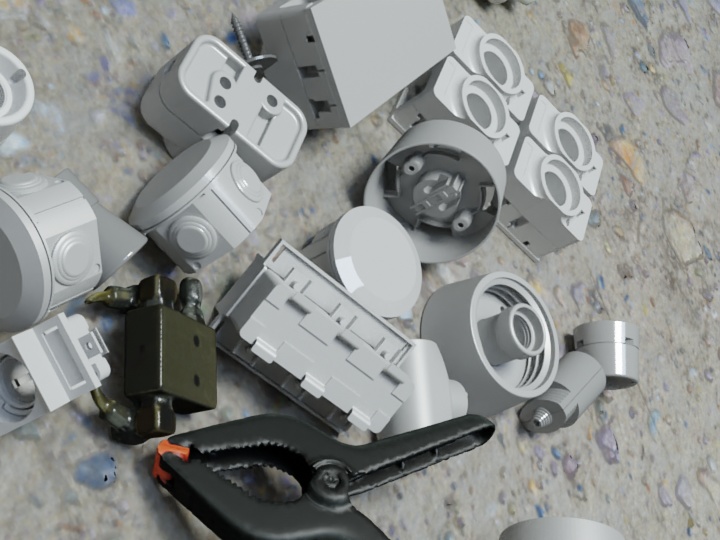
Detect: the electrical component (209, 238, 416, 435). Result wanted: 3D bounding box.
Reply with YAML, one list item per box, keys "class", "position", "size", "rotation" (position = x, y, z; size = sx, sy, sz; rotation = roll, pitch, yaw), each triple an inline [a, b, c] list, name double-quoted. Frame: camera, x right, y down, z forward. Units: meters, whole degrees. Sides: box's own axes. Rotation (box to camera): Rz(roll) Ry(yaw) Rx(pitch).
- class: "electrical component"
  position: [-0.027, 0.049, 0.687]
  size: [0.121, 0.063, 0.078]
  rotation: [39, 91, -24]

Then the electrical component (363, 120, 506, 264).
- class: "electrical component"
  position: [0.058, -0.059, 0.801]
  size: [0.099, 0.099, 0.064]
  rotation: [47, 41, -18]

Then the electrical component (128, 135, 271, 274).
- class: "electrical component"
  position: [-0.098, -0.041, 0.659]
  size: [0.051, 0.080, 0.080]
  rotation: [49, 46, -23]

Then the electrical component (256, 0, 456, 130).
- class: "electrical component"
  position: [-0.002, -0.175, 0.802]
  size: [0.150, 0.062, 0.089]
  rotation: [-42, 123, -41]

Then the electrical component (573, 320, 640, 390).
- class: "electrical component"
  position: [0.210, 0.073, 0.911]
  size: [0.055, 0.055, 0.047]
  rotation: [19, 64, -36]

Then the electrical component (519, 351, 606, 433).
- class: "electrical component"
  position: [0.160, 0.102, 0.859]
  size: [0.081, 0.043, 0.043]
  rotation: [-34, 97, -45]

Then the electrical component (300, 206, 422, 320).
- class: "electrical component"
  position: [0.000, 0.000, 0.751]
  size: [0.080, 0.051, 0.080]
  rotation: [19, 61, -36]

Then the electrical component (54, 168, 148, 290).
- class: "electrical component"
  position: [-0.161, -0.026, 0.621]
  size: [0.065, 0.044, 0.044]
  rotation: [47, 47, -10]

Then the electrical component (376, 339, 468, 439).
- class: "electrical component"
  position: [0.049, 0.094, 0.761]
  size: [0.079, 0.043, 0.077]
  rotation: [13, 64, -39]

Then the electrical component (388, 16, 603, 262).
- class: "electrical component"
  position: [0.123, -0.111, 0.905]
  size: [0.186, 0.060, 0.105]
  rotation: [41, 49, -22]

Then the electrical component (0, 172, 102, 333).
- class: "electrical component"
  position: [-0.180, -0.012, 0.570]
  size: [0.051, 0.080, 0.080]
  rotation: [-31, 94, -51]

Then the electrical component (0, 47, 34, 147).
- class: "electrical component"
  position: [-0.214, -0.094, 0.597]
  size: [0.055, 0.047, 0.055]
  rotation: [19, 60, -36]

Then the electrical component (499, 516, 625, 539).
- class: "electrical component"
  position: [0.142, 0.216, 0.758]
  size: [0.099, 0.099, 0.064]
  rotation: [31, 48, -30]

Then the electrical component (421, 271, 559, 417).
- class: "electrical component"
  position: [0.106, 0.053, 0.819]
  size: [0.108, 0.060, 0.108]
  rotation: [19, 61, -36]

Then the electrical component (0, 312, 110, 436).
- class: "electrical component"
  position: [-0.168, 0.054, 0.561]
  size: [0.042, 0.081, 0.064]
  rotation: [64, 22, -1]

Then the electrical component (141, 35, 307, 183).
- class: "electrical component"
  position: [-0.091, -0.098, 0.703]
  size: [0.095, 0.059, 0.053]
  rotation: [39, 50, -24]
